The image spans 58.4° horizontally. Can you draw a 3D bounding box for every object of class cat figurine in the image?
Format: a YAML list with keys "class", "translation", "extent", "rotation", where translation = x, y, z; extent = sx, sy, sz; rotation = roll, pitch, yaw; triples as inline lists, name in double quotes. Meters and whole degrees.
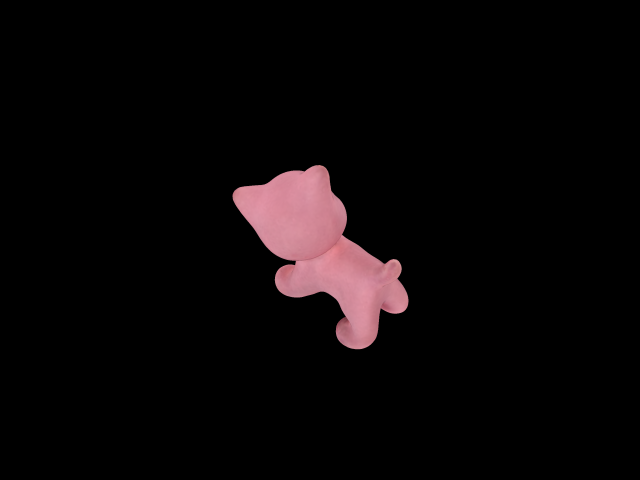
- class: "cat figurine"
  translation: [0.004, 0.001, 0.400]
  extent: [0.127, 0.118, 0.067]
  rotation: [33, 62, 21]
